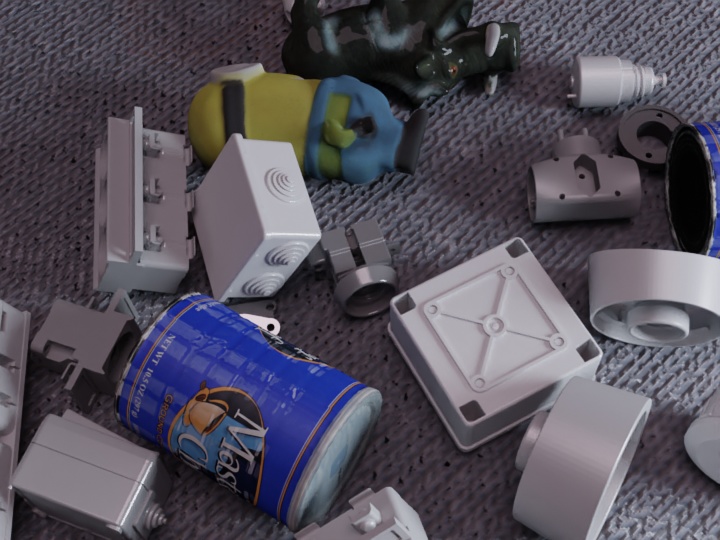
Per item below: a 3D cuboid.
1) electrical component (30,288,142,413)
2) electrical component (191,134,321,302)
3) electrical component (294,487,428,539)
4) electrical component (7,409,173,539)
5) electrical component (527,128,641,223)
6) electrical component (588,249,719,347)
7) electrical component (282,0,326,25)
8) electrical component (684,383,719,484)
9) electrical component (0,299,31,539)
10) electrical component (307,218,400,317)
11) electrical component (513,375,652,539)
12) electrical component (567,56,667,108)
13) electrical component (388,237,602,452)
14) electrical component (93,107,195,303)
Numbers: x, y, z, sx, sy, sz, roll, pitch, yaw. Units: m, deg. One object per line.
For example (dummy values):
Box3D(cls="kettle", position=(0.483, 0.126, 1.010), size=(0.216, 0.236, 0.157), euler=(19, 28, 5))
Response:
Box3D(cls="electrical component", position=(-0.191, 0.053, 0.754), size=(0.064, 0.042, 0.081), euler=(16, 62, 14))
Box3D(cls="electrical component", position=(-0.075, -0.036, 0.767), size=(0.048, 0.099, 0.099), euler=(0, 58, -34))
Box3D(cls="electrical component", position=(-0.015, 0.188, 0.639), size=(0.121, 0.078, 0.063), euler=(-33, 39, 7))
Box3D(cls="electrical component", position=(-0.164, 0.137, 0.695), size=(0.096, 0.061, 0.061), euler=(18, 63, 11))
Box3D(cls="electrical component", position=(0.165, -0.074, 0.810), size=(0.077, 0.043, 0.079), euler=(-3, 61, 0))
Box3D(cls="electrical component", position=(0.204, 0.014, 0.733), size=(0.099, 0.099, 0.064), euler=(7, 68, 6))
Box3D(cls="electrical component", position=(-0.051, -0.236, 0.911), size=(0.035, 0.035, 0.061), euler=(-13, 59, -5))
Box3D(cls="electrical component", position=(0.254, 0.108, 0.688), size=(0.080, 0.080, 0.051), euler=(29, 61, 16))
Box3D(cls="electrical component", position=(-0.283, 0.111, 0.694), size=(0.105, 0.060, 0.186), euler=(-15, 60, 18))
Box3D(cls="electrical component", position=(0.000, 0.000, 0.775), size=(0.066, 0.048, 0.055), euler=(-16, 54, -7))
Box3D(cls="electrical component", position=(0.133, 0.118, 0.673), size=(0.060, 0.108, 0.108), euler=(23, 64, 21))
Box3D(cls="electrical component", position=(0.202, -0.149, 0.852), size=(0.078, 0.040, 0.040), euler=(-1, 61, 1))
Box3D(cls="electrical component", position=(0.090, 0.050, 0.737), size=(0.109, 0.056, 0.108), euler=(-26, 64, -12))
Box3D(cls="electrical component", position=(-0.159, -0.045, 0.789), size=(0.063, 0.078, 0.121), euler=(7, 59, -24))
